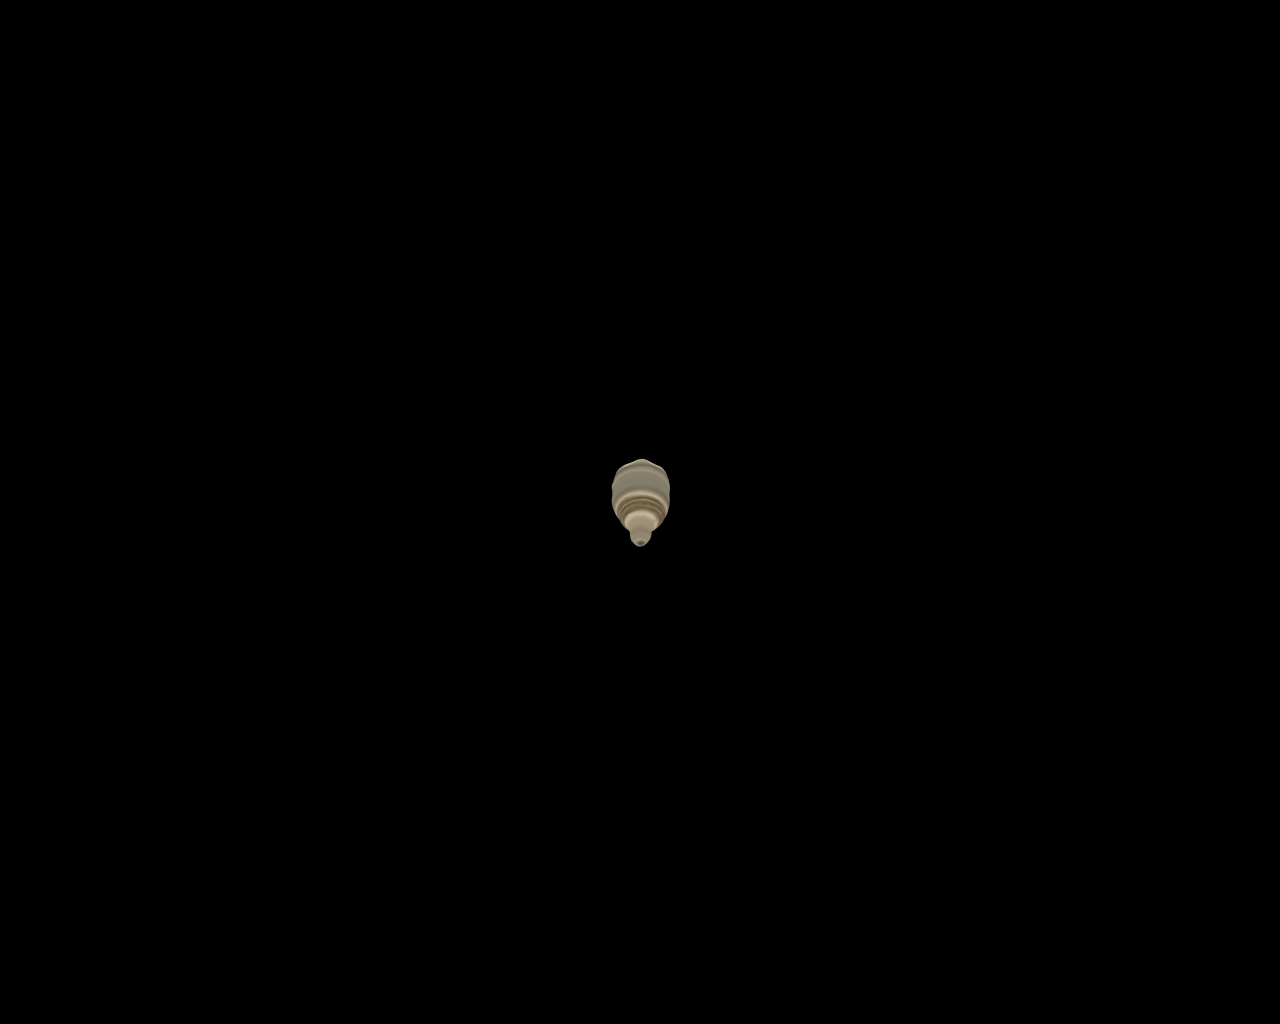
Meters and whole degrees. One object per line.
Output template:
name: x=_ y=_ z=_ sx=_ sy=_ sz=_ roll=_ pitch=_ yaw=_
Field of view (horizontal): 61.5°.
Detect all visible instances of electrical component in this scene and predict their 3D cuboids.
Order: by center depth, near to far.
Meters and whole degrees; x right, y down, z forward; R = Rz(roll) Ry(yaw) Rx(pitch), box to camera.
electrical component: x=0.001 y=-0.003 z=0.650 sx=0.035 sy=0.035 sz=0.061 roll=0 pitch=44 yaw=0
